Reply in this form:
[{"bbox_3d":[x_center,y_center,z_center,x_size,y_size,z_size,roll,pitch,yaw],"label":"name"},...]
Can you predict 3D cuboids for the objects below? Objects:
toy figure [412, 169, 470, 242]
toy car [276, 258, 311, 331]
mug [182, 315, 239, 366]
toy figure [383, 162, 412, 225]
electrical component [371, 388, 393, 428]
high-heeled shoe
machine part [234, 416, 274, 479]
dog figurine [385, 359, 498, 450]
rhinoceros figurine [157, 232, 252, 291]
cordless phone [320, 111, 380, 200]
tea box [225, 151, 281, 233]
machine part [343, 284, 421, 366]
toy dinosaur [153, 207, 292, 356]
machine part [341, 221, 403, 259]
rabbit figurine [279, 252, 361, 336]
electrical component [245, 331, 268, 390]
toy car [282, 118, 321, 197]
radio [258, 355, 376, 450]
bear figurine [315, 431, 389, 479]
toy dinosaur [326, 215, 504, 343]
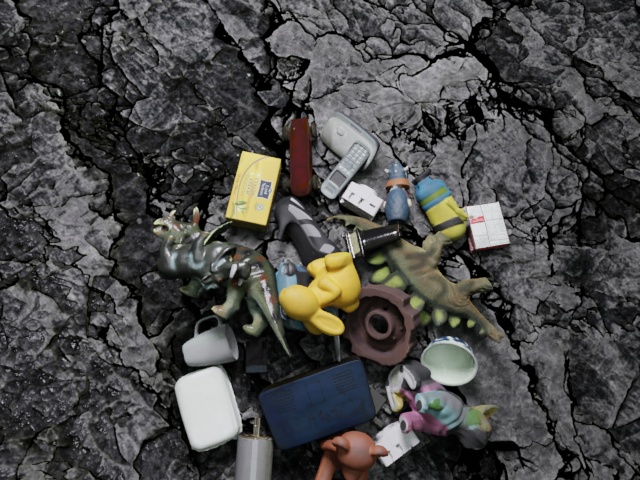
[{"bbox_3d":[0.283,-0.079,1.281,0.089,0.082,0.180,-37,88,16],"label":"toy figure"},{"bbox_3d":[-0.075,0.126,1.187,0.103,0.109,0.161,-16,73,26],"label":"toy car"},{"bbox_3d":[-0.243,0.223,1.160,0.107,0.081,0.109,-19,82,0],"label":"mug"},{"bbox_3d":[0.185,-0.112,1.295,0.064,0.057,0.154,7,69,-9],"label":"toy figure"},{"bbox_3d":[0.111,0.362,1.178,0.094,0.021,0.063,39,76,6],"label":"electrical component"},{"bbox_3d":[-0.003,-0.004,1.260,0.248,0.086,0.145,31,43,-13],"label":"high-heeled shoe"},{"bbox_3d":[-0.137,0.488,1.098,0.079,0.079,0.243,3,76,-4],"label":"machine part"},{"bbox_3d":[0.267,0.353,1.150,0.219,0.108,0.192,16,28,-23],"label":"dog figurine"},{"bbox_3d":[-0.231,0.045,1.065,0.190,0.073,0.112,2,67,7],"label":"rhinoceros figurine"},{"bbox_3d":[0.042,-0.202,1.304,0.147,0.088,0.184,40,93,6],"label":"cordless phone"},{"bbox_3d":[-0.154,-0.112,1.263,0.098,0.068,0.169,10,73,-1],"label":"tea box"},{"bbox_3d":[0.133,0.181,1.166,0.180,0.056,0.179,5,99,30],"label":"machine part"},{"bbox_3d":[-0.176,0.072,1.146,0.405,0.131,0.192,27,82,20],"label":"toy dinosaur"},{"bbox_3d":[0.121,-0.003,1.209,0.139,0.039,0.084,-20,59,10],"label":"machine part"},{"bbox_3d":[-0.007,0.120,1.112,0.173,0.122,0.162,-18,97,-37],"label":"rabbit figurine"},{"bbox_3d":[-0.137,0.261,1.157,0.048,0.075,0.119,-2,90,-4],"label":"electrical component"},{"bbox_3d":[-0.045,-0.199,1.303,0.089,0.053,0.202,-7,73,15],"label":"toy car"},{"bbox_3d":[-0.002,0.342,1.132,0.230,0.073,0.131,-19,84,0],"label":"radio"},{"bbox_3d":[0.062,0.443,1.063,0.120,0.196,0.132,12,75,-4],"label":"bear figurine"},{"bbox_3d":[0.220,0.070,1.226,0.198,0.105,0.472,-41,71,-9],"label":"toy dinosaur"}]
